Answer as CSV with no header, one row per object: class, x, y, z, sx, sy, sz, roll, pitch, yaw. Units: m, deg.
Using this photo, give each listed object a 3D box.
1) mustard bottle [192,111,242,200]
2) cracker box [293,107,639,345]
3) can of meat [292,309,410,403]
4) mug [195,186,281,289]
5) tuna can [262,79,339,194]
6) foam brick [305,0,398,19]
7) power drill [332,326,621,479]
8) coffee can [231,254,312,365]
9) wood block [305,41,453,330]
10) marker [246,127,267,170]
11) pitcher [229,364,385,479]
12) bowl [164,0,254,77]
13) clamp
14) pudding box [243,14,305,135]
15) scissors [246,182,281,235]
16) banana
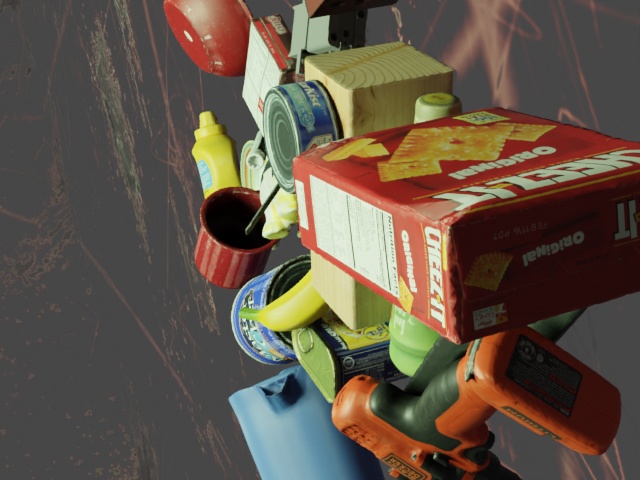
mustard bottle,-0.123,-0.069,1.357,0.096,0.058,0.191,156,101,-78
cracker box,0.097,-0.021,0.631,0.214,0.164,0.072,-149,47,-64
can of meat,0.030,0.099,1.002,0.102,0.083,0.057,-133,35,-54
mug,-0.090,-0.007,1.194,0.082,0.093,0.117,112,-179,-49
tuna can,-0.015,-0.079,0.823,0.086,0.033,0.086,168,90,-71
foam brick,0.027,-0.211,0.836,0.053,0.078,0.051,151,105,-72
power drill,0.119,0.136,0.739,0.188,0.184,0.057,-45,16,52
coffee can,-0.027,0.076,1.118,0.140,0.102,0.103,152,105,-69
wood block,0.046,-0.044,0.864,0.090,0.090,0.206,-133,36,-55
marker,-0.063,-0.105,1.161,0.121,0.020,0.020,-80,-13,-67
pitcher,0.008,0.251,1.118,0.145,0.148,0.243,-36,70,51
bowl,-0.125,-0.239,1.183,0.162,0.055,0.162,50,165,18
clamp,0.095,0.034,0.740,0.210,0.036,0.164,-20,100,49
pudding box,-0.047,-0.165,1.121,0.114,0.039,0.090,104,148,-48
scissors,-0.003,-0.090,0.900,0.016,0.201,0.096,36,133,-6
banana,0.005,0.016,0.968,0.070,0.198,0.037,41,-170,12
